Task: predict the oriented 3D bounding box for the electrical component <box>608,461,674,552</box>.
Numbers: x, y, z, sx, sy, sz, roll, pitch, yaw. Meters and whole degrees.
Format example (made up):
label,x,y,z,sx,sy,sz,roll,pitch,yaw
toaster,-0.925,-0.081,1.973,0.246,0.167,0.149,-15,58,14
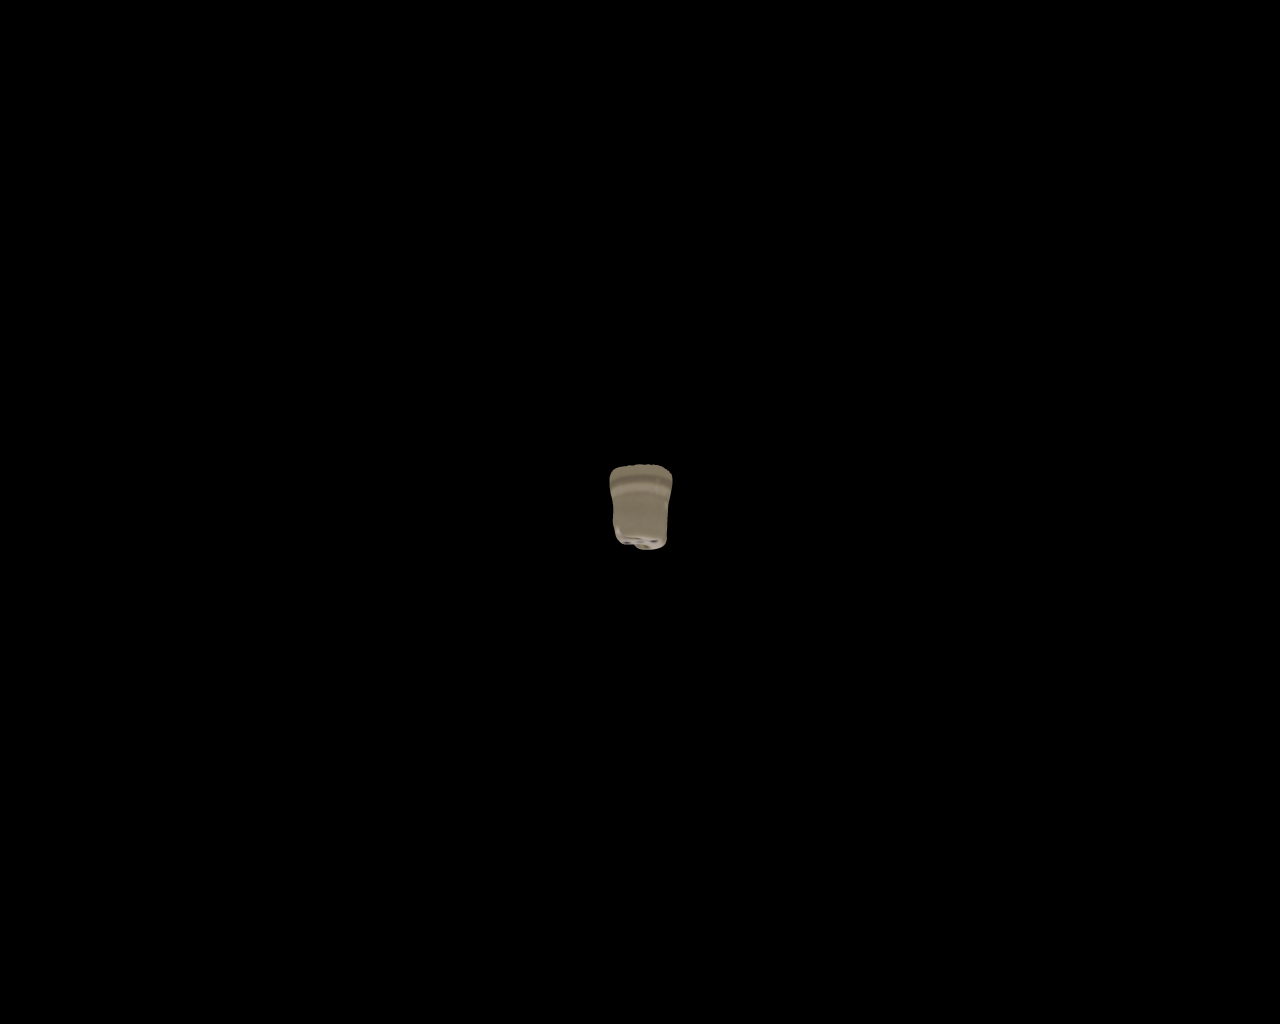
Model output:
label,x,y,z,sx,sy,sz,roll,pitch,yaw
electrical component,0.001,-0.003,0.650,0.040,0.046,0.040,0,-18,0
